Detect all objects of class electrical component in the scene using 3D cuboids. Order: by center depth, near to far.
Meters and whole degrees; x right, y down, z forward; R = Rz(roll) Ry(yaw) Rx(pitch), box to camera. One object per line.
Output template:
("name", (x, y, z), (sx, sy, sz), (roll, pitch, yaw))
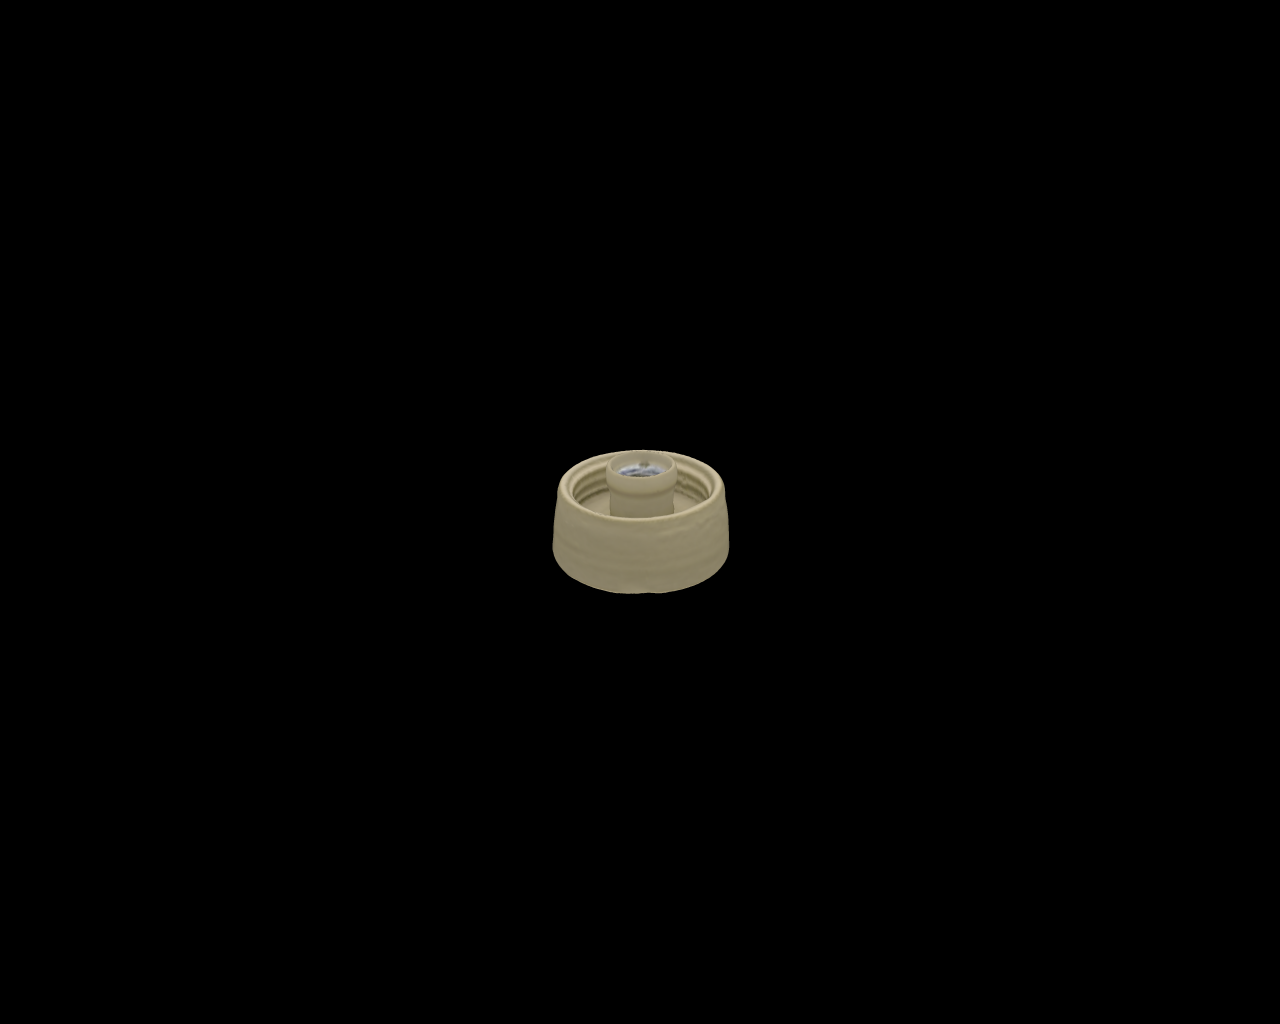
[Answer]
("electrical component", (0.001, -0.003, 0.650), (0.108, 0.060, 0.108), (0, 27, 0))
